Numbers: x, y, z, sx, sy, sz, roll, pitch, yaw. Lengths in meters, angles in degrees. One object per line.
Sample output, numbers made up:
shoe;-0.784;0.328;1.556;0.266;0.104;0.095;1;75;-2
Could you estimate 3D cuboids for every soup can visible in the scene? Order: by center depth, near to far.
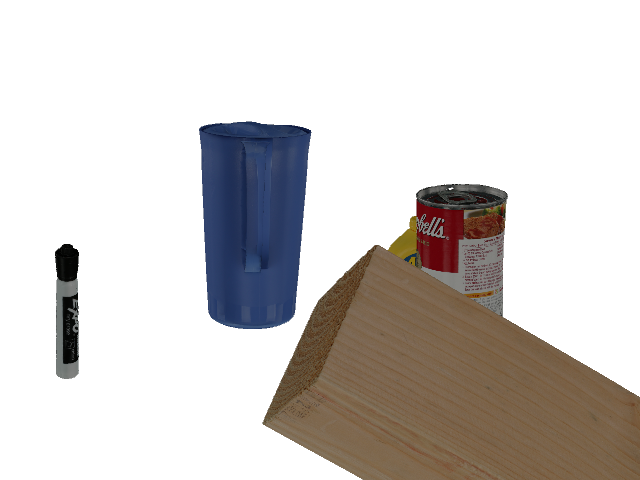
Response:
soup can;0.106;0.014;0.809;0.068;0.102;0.068;-1;16;0

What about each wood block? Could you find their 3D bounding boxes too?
wood block;0.086;0.103;0.594;0.206;0.090;0.090;30;-32;-8

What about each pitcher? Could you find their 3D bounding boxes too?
pitcher;-0.081;-0.019;1.284;0.145;0.243;0.148;12;17;38

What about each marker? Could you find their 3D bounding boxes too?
marker;-0.207;0.058;0.874;0.020;0.121;0.020;5;26;-3

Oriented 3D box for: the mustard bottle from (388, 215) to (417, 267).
mustard bottle;0.124;0.047;1.298;0.096;0.192;0.058;0;14;-12
